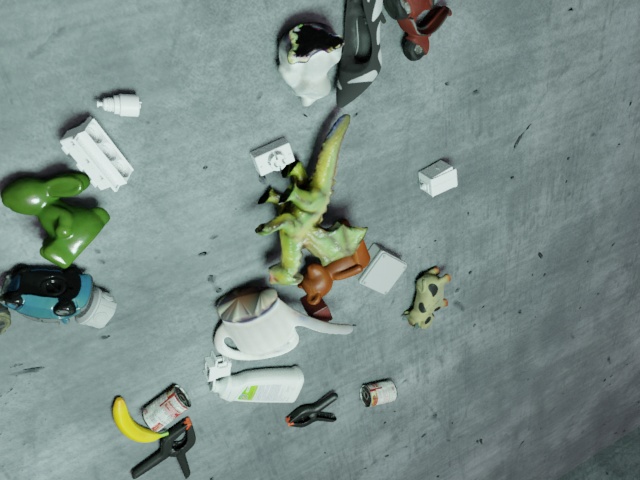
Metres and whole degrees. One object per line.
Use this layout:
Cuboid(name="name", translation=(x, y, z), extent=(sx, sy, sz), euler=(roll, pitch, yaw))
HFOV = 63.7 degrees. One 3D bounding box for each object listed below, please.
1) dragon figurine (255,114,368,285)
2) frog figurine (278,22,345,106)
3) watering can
Cuboid(name="dragon figurine", translation=(0.004, -0.059, 1.170), extent=(0.240, 0.124, 0.408), euler=(39, 97, -25))
Cuboid(name="frog figurine", translation=(-0.018, -0.359, 1.053), extent=(0.138, 0.124, 0.157), euler=(-39, 165, -13))
Cuboid(name="watering can", translation=(-0.108, 0.202, 1.274), extent=(0.347, 0.106, 0.219), euler=(-16, 127, 6))
